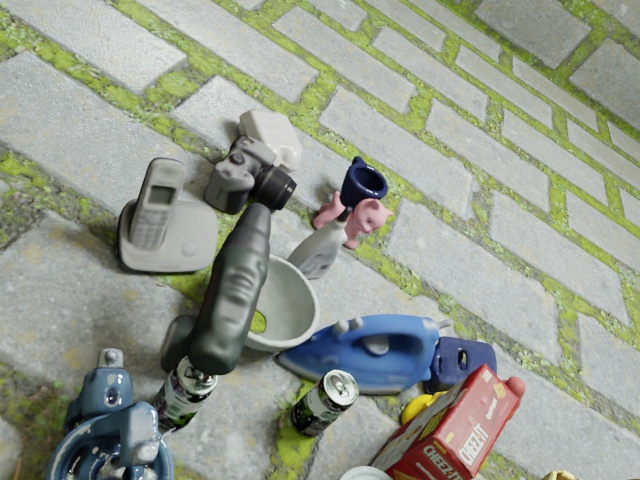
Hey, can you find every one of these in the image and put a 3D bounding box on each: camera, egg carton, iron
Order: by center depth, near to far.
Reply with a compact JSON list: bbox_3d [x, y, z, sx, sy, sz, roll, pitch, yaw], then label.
[{"bbox_3d":[0.077,0.155,0.878,0.259,0.141,0.118,8,48,-31],"label":"iron"},{"bbox_3d":[-0.113,-0.110,1.026,0.137,0.100,0.143,32,40,-6],"label":"camera"},{"bbox_3d":[-0.099,-0.196,1.144,0.107,0.069,0.150,-1,53,-37],"label":"egg carton"}]

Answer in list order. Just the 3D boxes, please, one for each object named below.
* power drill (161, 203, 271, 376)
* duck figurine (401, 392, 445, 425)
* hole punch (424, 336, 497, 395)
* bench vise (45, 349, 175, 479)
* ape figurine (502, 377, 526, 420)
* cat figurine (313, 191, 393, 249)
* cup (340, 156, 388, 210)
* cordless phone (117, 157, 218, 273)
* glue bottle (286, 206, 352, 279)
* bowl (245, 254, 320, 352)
[{"bbox_3d":[-0.131,0.087,0.740,0.076,0.208,0.229,23,42,-16],"label":"power drill"},{"bbox_3d":[0.189,0.268,0.895,0.105,0.086,0.077,1,52,-35],"label":"duck figurine"},{"bbox_3d":[0.237,0.219,0.973,0.101,0.091,0.108,27,41,-11],"label":"hole punch"},{"bbox_3d":[-0.214,0.194,0.567,0.122,0.219,0.207,-9,57,-41],"label":"bench vise"},{"bbox_3d":[0.318,0.267,0.985,0.078,0.092,0.076,26,41,-13],"label":"ape figurine"},{"bbox_3d":[0.070,-0.049,1.087,0.128,0.117,0.067,28,41,-11],"label":"cat figurine"},{"bbox_3d":[0.072,-0.104,1.160,0.092,0.095,0.117,6,49,-32],"label":"cup"},{"bbox_3d":[-0.204,-0.037,0.823,0.148,0.185,0.094,1,51,-35],"label":"cordless phone"},{"bbox_3d":[0.009,0.003,0.949,0.078,0.173,0.037,1,51,-35],"label":"glue bottle"},{"bbox_3d":[-0.088,0.104,0.859,0.168,0.074,0.167,20,43,-19],"label":"bowl"}]
